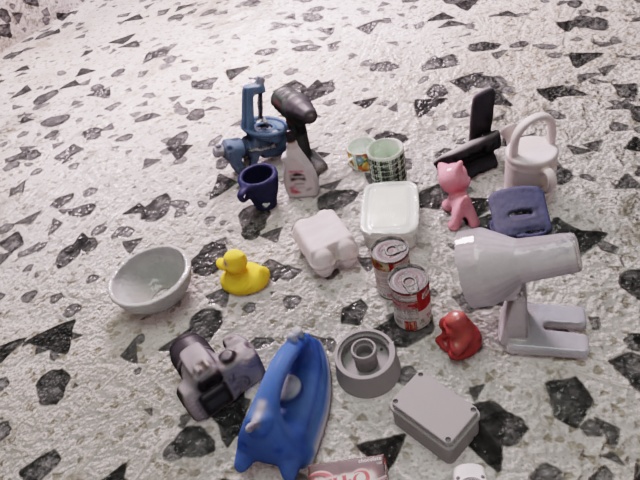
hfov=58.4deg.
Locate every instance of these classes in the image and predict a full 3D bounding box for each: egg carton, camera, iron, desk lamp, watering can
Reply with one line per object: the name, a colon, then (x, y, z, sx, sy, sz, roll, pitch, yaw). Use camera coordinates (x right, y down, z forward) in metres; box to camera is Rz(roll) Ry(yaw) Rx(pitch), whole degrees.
egg carton: (0.011, 0.004, 1.145, 0.107, 0.069, 0.150, -24, 43, -11)
camera: (-0.187, 0.202, 0.960, 0.143, 0.101, 0.136, -32, 45, -19)
iron: (-0.051, 0.221, 0.871, 0.118, 0.142, 0.258, 3, 45, 19)
desk lamp: (0.312, 0.073, 0.880, 0.202, 0.214, 0.118, 1, 44, 16)
watering can: (0.410, -0.166, 1.128, 0.101, 0.194, 0.172, -33, 45, -20)

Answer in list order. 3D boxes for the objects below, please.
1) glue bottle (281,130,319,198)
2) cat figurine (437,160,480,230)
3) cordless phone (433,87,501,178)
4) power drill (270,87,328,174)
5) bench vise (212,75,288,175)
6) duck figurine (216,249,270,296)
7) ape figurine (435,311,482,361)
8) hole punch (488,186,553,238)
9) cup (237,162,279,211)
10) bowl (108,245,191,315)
glue bottle: (-0.053, -0.171, 1.274, 0.078, 0.173, 0.037, -5, 43, 10)
cat figurine: (0.277, -0.102, 1.151, 0.067, 0.118, 0.127, -12, 42, 3)
cordless phone: (0.316, -0.231, 1.231, 0.148, 0.185, 0.093, -29, 44, -16)
power drill: (-0.044, -0.256, 1.339, 0.076, 0.209, 0.229, -25, 43, -12)
bench vise: (-0.162, -0.270, 1.377, 0.121, 0.220, 0.208, 24, 54, 35)
duck figurine: (-0.154, 0.056, 1.121, 0.104, 0.086, 0.077, -1, 43, 15)
ape figurine: (0.220, 0.146, 0.916, 0.076, 0.092, 0.078, 1, 44, 16)
hole punch: (0.377, -0.040, 1.077, 0.108, 0.091, 0.101, -9, 42, 6)
cup: (-0.137, -0.104, 1.283, 0.091, 0.095, 0.118, 16, 50, 29)
bowl: (-0.326, 0.092, 1.137, 0.167, 0.075, 0.167, -8, 42, 7)
